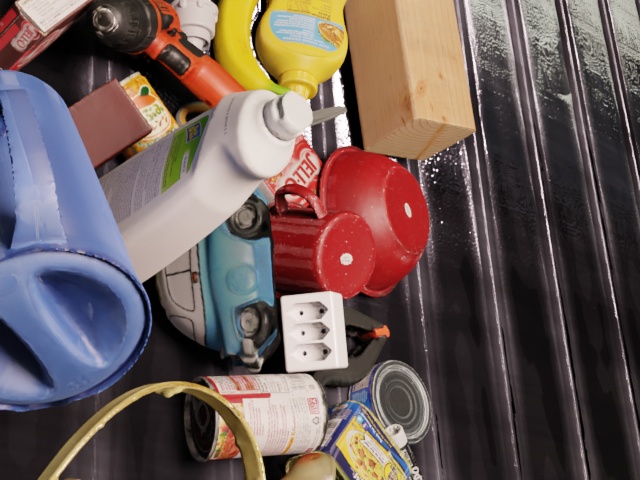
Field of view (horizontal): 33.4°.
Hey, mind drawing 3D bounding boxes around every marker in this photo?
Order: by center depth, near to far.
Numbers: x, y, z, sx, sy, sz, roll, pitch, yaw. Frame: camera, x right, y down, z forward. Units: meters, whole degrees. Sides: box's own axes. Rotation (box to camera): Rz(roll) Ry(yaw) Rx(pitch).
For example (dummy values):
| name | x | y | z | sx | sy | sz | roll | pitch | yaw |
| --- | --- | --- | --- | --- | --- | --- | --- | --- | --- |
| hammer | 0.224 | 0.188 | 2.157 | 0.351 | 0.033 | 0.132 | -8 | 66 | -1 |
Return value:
| name | x | y | z | sx | sy | sz | roll | pitch | yaw |
| --- | --- | --- | --- | --- | --- | --- | --- | --- | --- |
| marker | 0.089 | 0.226 | 1.012 | 0.020 | 0.020 | 0.121 | -53 | 128 | -46 |

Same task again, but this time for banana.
| name | x | y | z | sx | sy | sz | roll | pitch | yaw |
| --- | --- | --- | --- | --- | --- | --- | --- | --- | --- |
| banana | -0.073 | -0.210 | 1.067 | 0.069 | 0.037 | 0.198 | -4 | 60 | -8 |

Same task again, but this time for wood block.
| name | x | y | z | sx | sy | sz | roll | pitch | yaw |
| --- | --- | --- | --- | --- | --- | --- | --- | --- | --- |
| wood block | 0.094 | -0.203 | 1.162 | 0.090 | 0.091 | 0.206 | 6 | 69 | -37 |

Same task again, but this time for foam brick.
| name | x | y | z | sx | sy | sz | roll | pitch | yaw |
| --- | --- | --- | --- | --- | --- | --- | --- | --- | --- |
| foam brick | -0.183 | -0.088 | 0.866 | 0.078 | 0.051 | 0.053 | -34 | 98 | -7 |

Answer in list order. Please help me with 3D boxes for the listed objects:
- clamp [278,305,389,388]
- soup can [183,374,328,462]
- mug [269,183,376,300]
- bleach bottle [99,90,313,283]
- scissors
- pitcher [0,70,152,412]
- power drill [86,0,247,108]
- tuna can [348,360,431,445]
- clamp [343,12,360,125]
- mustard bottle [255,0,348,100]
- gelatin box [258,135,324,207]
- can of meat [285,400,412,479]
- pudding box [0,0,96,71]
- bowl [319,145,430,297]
| name | x | y | z | sx | sy | sz | roll | pitch | yaw |
| --- | --- | --- | --- | --- | --- | --- | --- | --- | --- |
| clamp | -0.006 | 0.095 | 0.994 | 0.171 | 0.039 | 0.120 | -23 | 94 | -47 |
| soup can | -0.053 | 0.145 | 0.878 | 0.102 | 0.069 | 0.068 | 2 | 68 | -29 |
| mug | -0.006 | 0.001 | 0.979 | 0.093 | 0.082 | 0.117 | -35 | 117 | -38 |
| bleach bottle | -0.100 | -0.038 | 0.802 | 0.068 | 0.251 | 0.102 | 27 | 53 | -34 |
| scissors | -0.061 | -0.118 | 1.033 | 0.096 | 0.016 | 0.201 | 42 | 45 | 8 |
| pitcher | -0.201 | -0.021 | 0.713 | 0.144 | 0.149 | 0.243 | 39 | 16 | -42 |
| power drill | -0.108 | -0.142 | 0.918 | 0.187 | 0.057 | 0.184 | 43 | 13 | -3 |
| tuna can | 0.069 | 0.161 | 1.039 | 0.086 | 0.034 | 0.086 | 23 | 55 | -37 |
| clamp | 0.083 | -0.213 | 1.244 | 0.209 | 0.036 | 0.164 | -12 | 80 | -44 |
| mustard bottle | -0.018 | -0.219 | 1.118 | 0.096 | 0.058 | 0.191 | 11 | 63 | -14 |
| gelatin box | -0.034 | -0.065 | 1.053 | 0.073 | 0.030 | 0.089 | 55 | 42 | -10 |
| can of meat | 0.028 | 0.207 | 0.958 | 0.102 | 0.058 | 0.083 | 55 | 40 | -11 |
| pudding box | -0.225 | -0.180 | 0.870 | 0.039 | 0.090 | 0.113 | 48 | 43 | -15 |
| bowl | 0.066 | -0.025 | 1.093 | 0.161 | 0.055 | 0.162 | 27 | 56 | -50 |
